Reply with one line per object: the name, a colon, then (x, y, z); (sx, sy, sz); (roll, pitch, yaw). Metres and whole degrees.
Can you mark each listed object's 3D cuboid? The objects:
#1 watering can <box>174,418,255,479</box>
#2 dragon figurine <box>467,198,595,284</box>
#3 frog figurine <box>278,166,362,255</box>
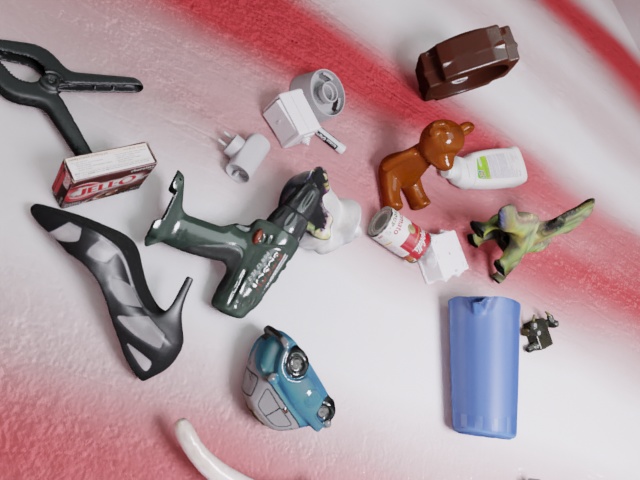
watering can: (-0.057, 0.373, 0.640); (0.225, 0.102, 0.351); (-6, 76, -38)
dragon figurine: (0.438, -0.032, 1.041); (0.243, 0.404, 0.124); (-27, 71, -1)
frog figurine: (0.003, -0.044, 0.875); (0.139, 0.122, 0.158); (67, 15, 15)
